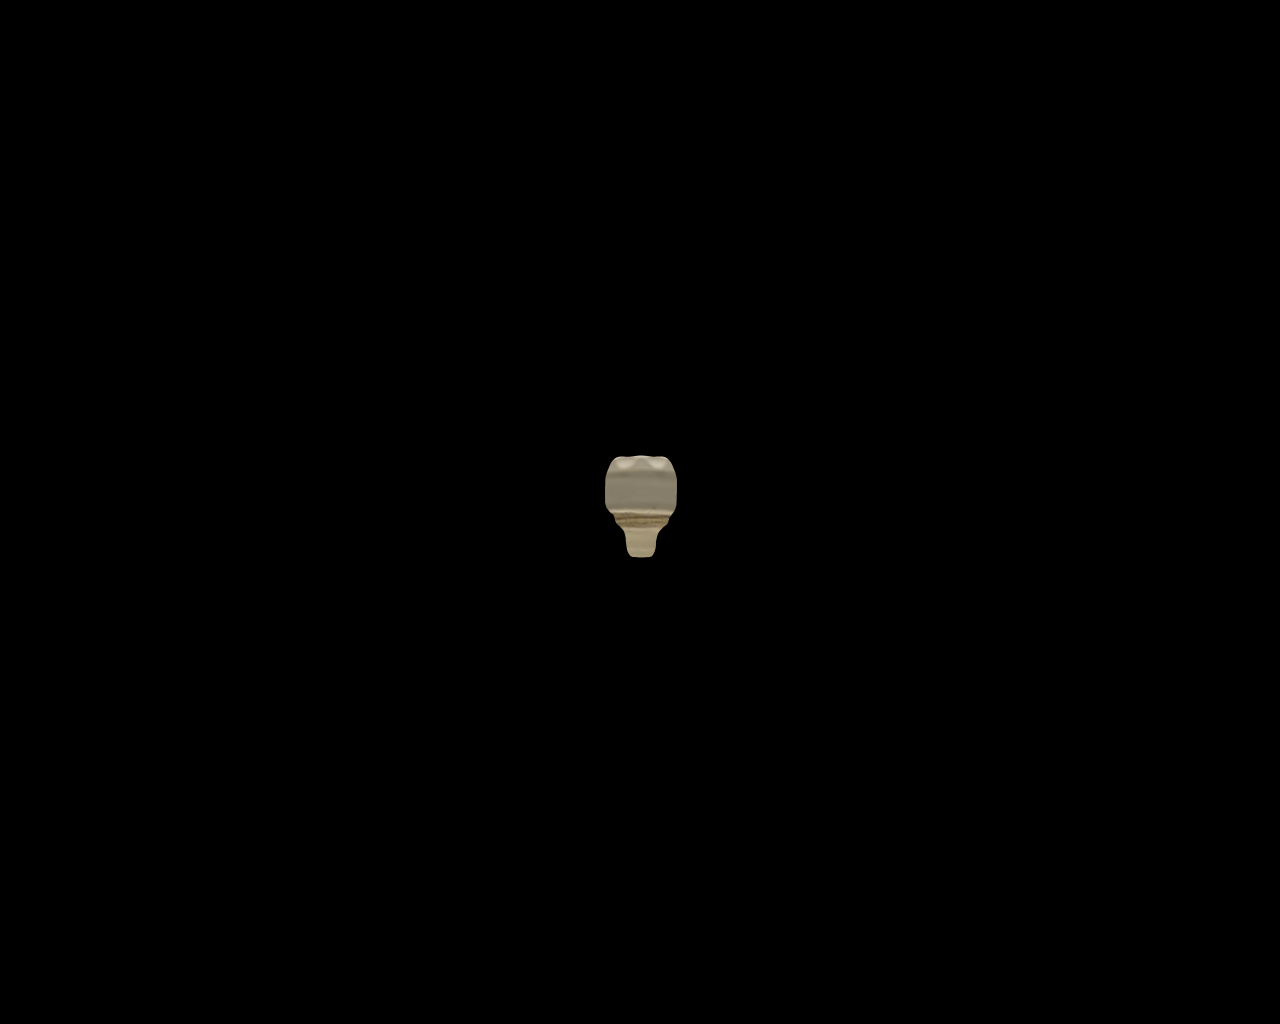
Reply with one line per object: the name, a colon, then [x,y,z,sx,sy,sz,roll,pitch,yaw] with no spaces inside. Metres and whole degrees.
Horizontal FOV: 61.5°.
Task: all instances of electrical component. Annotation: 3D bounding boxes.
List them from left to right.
electrical component: [0.001,-0.003,0.650,0.043,0.062,0.043,0,-3,0]
